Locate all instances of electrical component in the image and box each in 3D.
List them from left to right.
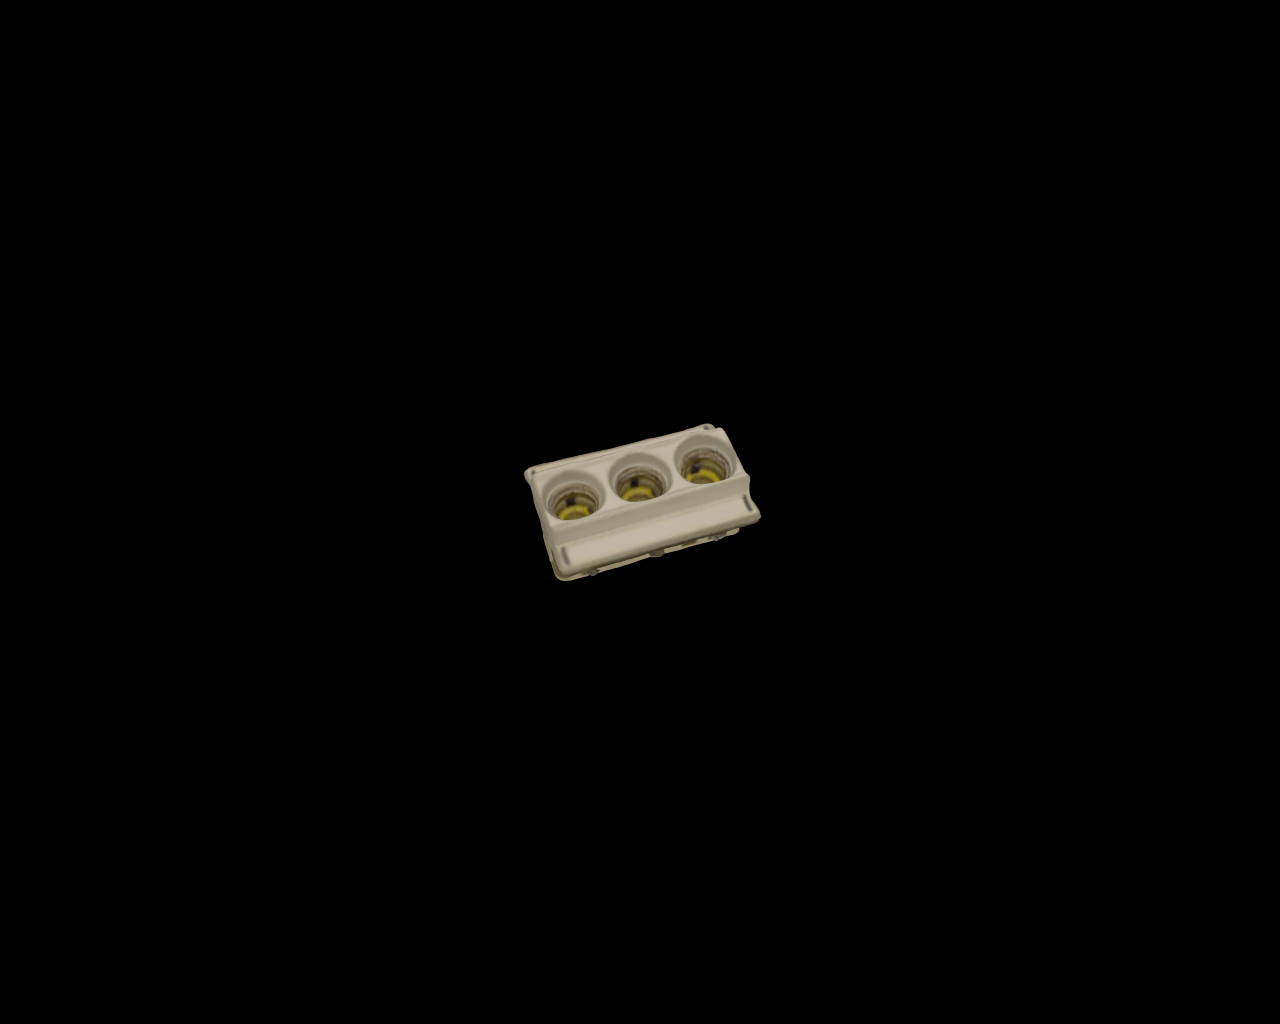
[{"bbox_3d":[0.001,-0.003,0.650,0.121,0.079,0.063,-15,-35,-11],"label":"electrical component"}]
